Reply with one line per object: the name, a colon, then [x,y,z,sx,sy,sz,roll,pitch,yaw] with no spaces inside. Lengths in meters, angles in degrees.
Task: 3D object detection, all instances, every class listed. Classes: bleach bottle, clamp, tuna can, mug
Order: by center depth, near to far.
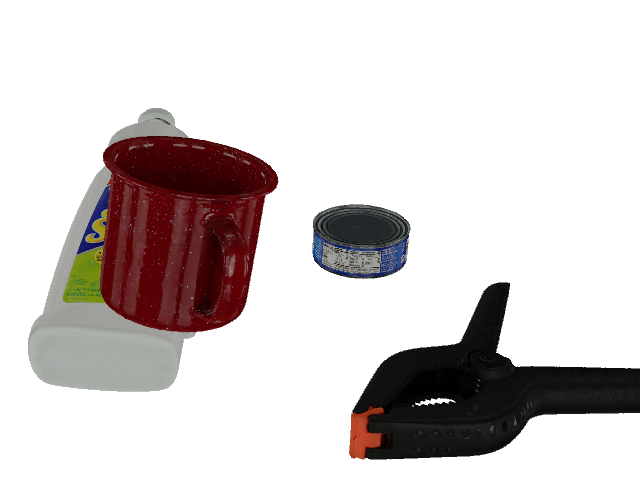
mug: [-0.069,0.002,0.568,0.093,0.081,0.117,-4,26,-33]
clamp: [0.097,0.081,0.649,0.209,0.036,0.165,-12,26,-28]
bleach bottle: [-0.141,-0.009,0.785,0.102,0.251,0.068,5,-44,-6]
tuna can: [0.035,0.001,0.941,0.086,0.034,0.086,2,26,-1]

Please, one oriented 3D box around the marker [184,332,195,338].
marker: [-0.155,0.051,1.186,0.020,0.121,0.020,-4,22,1]
